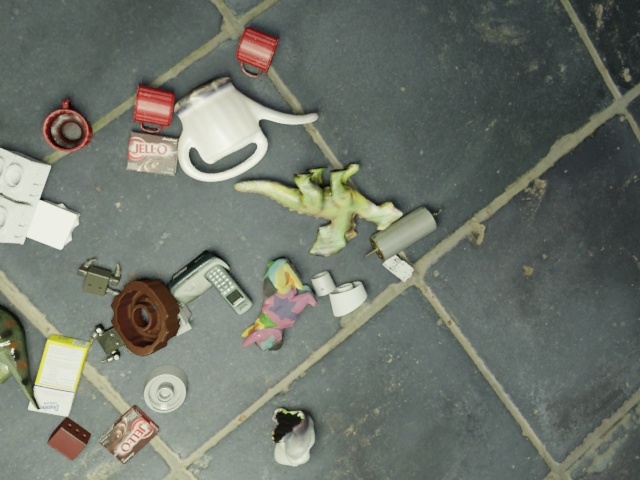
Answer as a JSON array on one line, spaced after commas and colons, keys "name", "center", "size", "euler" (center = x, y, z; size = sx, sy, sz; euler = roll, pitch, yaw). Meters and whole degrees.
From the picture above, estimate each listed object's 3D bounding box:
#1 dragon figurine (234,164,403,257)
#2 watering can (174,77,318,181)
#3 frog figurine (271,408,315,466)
[{"name": "dragon figurine", "center": [0.004, -0.066, 1.306], "size": [0.410, 0.124, 0.239], "euler": [-8, 107, -3]}, {"name": "watering can", "center": [-0.194, -0.287, 1.229], "size": [0.349, 0.104, 0.222], "euler": [-33, 101, -10]}, {"name": "frog figurine", "center": [-0.064, 0.525, 1.330], "size": [0.123, 0.139, 0.156], "euler": [-21, 117, -14]}]
